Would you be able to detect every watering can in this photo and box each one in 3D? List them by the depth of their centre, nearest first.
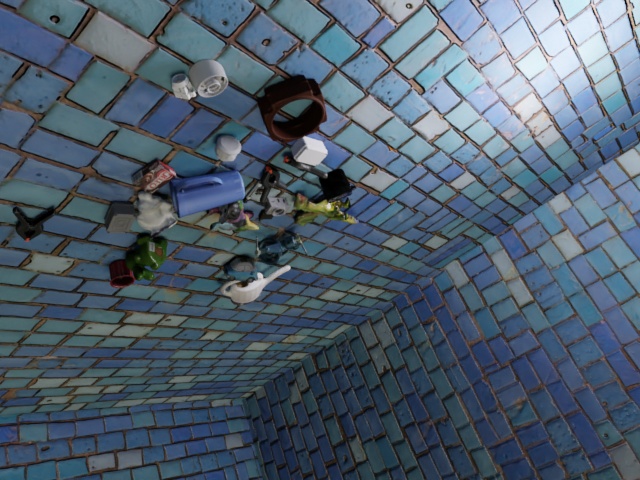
[{"bbox_3d":[-0.316,0.218,2.504,0.349,0.106,0.219,-13,151,-19],"label":"watering can"}]

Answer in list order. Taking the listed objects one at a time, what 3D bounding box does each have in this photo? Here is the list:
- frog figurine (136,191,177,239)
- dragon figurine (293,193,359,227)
[{"bbox_3d":[-0.585,-0.106,1.791,0.136,0.125,0.157,-23,116,15],"label":"frog figurine"},{"bbox_3d":[0.007,-0.112,2.228,0.242,0.124,0.404,-12,157,17],"label":"dragon figurine"}]
